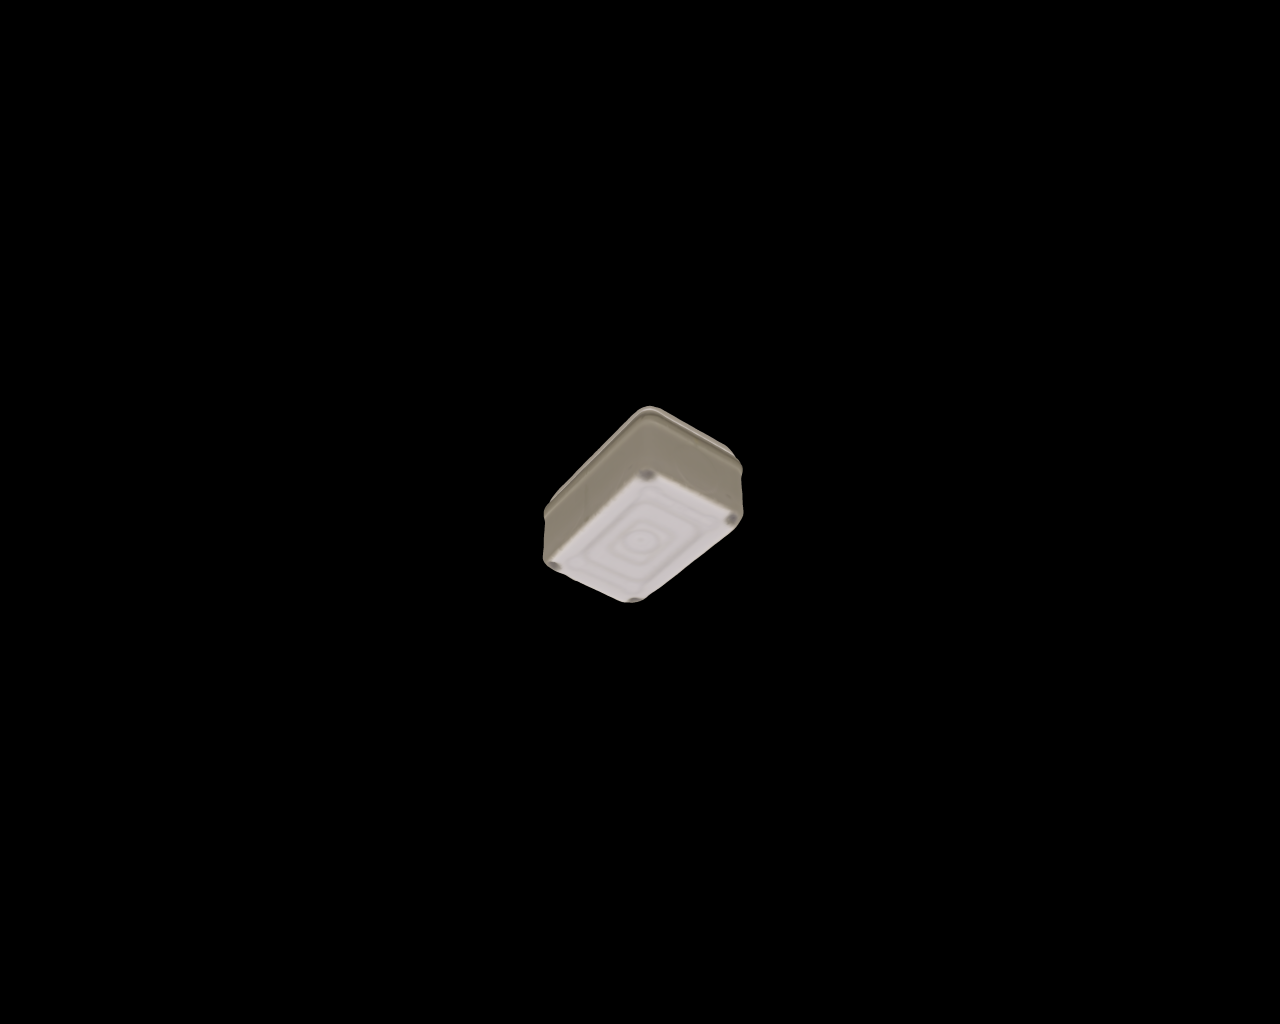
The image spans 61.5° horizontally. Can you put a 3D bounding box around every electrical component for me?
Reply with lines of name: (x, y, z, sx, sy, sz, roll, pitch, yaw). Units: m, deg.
electrical component: (0.001, -0.003, 0.650, 0.078, 0.057, 0.113, 27, -49, -26)
